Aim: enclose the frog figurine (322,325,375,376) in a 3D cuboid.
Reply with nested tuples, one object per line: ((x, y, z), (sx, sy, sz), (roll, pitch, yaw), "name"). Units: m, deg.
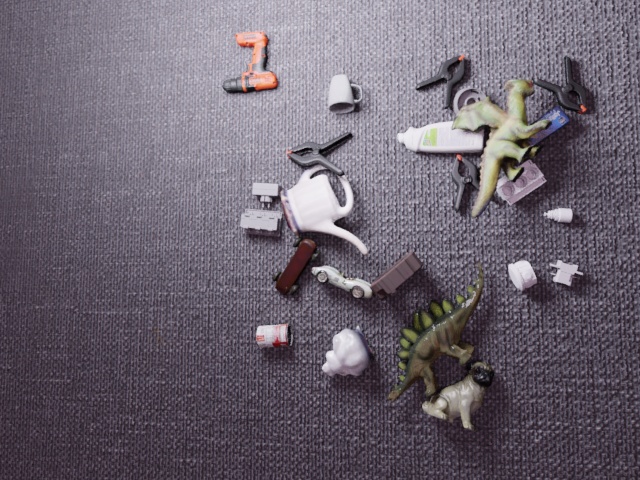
((0.074, 0.345, 1.536), (0.160, 0.123, 0.136), (-29, 102, -3), "frog figurine")

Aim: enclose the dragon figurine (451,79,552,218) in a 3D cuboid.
((0.485, -0.286, 1.459), (0.245, 0.121, 0.410), (42, 93, 23), "dragon figurine")

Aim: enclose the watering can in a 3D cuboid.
((0.005, -0.079, 1.566), (0.224, 0.102, 0.354), (-22, 65, 7), "watering can")
